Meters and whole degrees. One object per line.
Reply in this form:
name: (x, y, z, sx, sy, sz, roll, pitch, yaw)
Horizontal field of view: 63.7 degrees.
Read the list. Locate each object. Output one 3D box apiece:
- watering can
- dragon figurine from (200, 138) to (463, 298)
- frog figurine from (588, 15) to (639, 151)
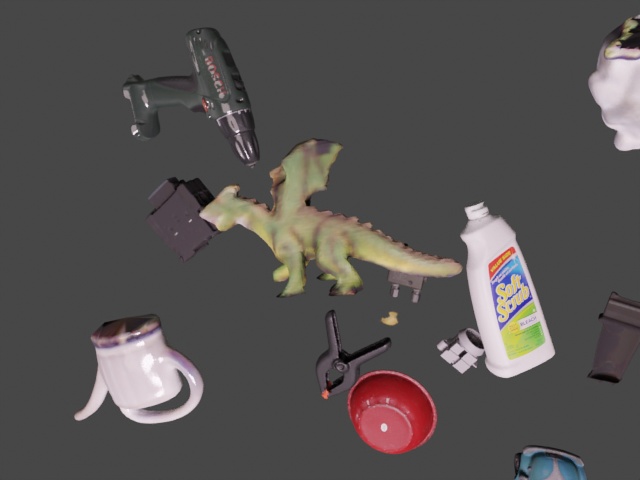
watering can: (-0.391, 0.266, 1.025, 0.346, 0.223, 0.105, -12, 9, 21)
dragon figurine: (0.002, -0.041, 0.819, 0.409, 0.242, 0.123, -7, 4, 16)
frog figurine: (0.416, -0.196, 0.647, 0.137, 0.126, 0.156, -15, -43, 13)
